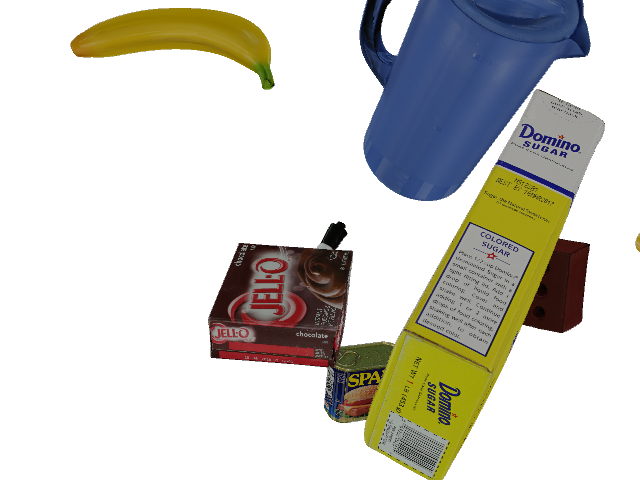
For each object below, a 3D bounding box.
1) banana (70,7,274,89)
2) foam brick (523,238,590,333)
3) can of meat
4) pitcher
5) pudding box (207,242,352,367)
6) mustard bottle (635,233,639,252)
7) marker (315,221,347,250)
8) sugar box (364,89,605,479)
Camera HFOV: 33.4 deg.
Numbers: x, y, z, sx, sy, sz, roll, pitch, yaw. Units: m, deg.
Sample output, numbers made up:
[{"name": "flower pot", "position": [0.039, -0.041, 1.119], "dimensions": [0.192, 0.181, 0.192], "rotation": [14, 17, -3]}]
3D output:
[{"name": "banana", "position": [-0.124, -0.179, 0.949], "dimensions": [0.198, 0.037, 0.069], "rotation": [11, 46, 17]}, {"name": "foam brick", "position": [0.212, 0.040, 0.987], "dimensions": [0.053, 0.078, 0.051], "rotation": [11, 17, 32]}, {"name": "can of meat", "position": [0.056, 0.186, 1.395], "dimensions": [0.102, 0.084, 0.057], "rotation": [-5, 25, -22]}, {"name": "pitcher", "position": [0.115, -0.151, 0.963], "dimensions": [0.144, 0.149, 0.243], "rotation": [-7, -31, -24]}, {"name": "pudding box", "position": [-0.026, 0.045, 0.773], "dimensions": [0.090, 0.039, 0.113], "rotation": [5, 27, 6]}, {"name": "mustard bottle", "position": [0.265, 0.038, 0.645], "dimensions": [0.096, 0.058, 0.192], "rotation": [-20, 33, -22]}, {"name": "marker", "position": [-0.010, 0.033, 1.019], "dimensions": [0.020, 0.121, 0.020], "rotation": [29, -17, 10]}, {"name": "sugar box", "position": [0.080, 0.017, 0.500], "dimensions": [0.048, 0.093, 0.176], "rotation": [27, 50, 11]}]
